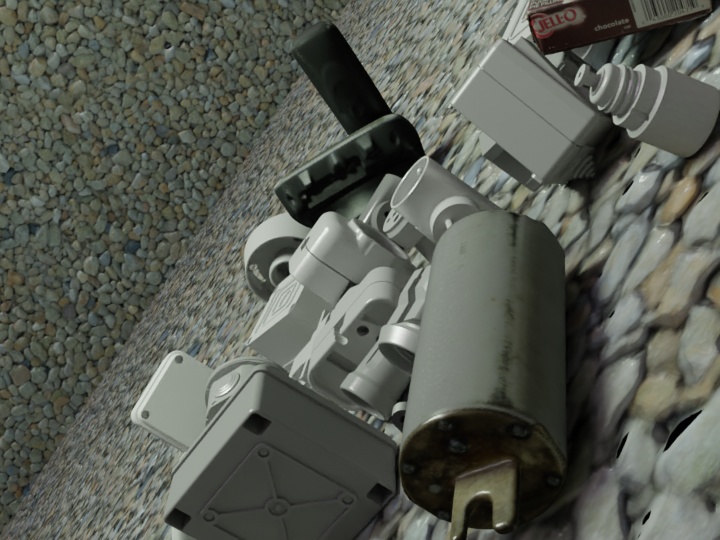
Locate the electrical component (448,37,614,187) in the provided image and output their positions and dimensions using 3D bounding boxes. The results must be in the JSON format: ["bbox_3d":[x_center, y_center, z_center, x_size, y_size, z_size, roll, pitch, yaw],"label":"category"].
[{"bbox_3d":[0.116,-0.096,0.674,0.061,0.096,0.062,-52,-16,17],"label":"electrical component"}]

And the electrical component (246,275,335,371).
[{"bbox_3d":[-0.047,0.041,0.992,0.113,0.057,0.078,-37,23,54],"label":"electrical component"}]

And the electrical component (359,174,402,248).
[{"bbox_3d":[0.027,-0.043,0.953,0.077,0.044,0.079,-58,13,-8],"label":"electrical component"}]

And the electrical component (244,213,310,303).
[{"bbox_3d":[-0.072,-0.010,1.123,0.099,0.099,0.064,-50,21,25],"label":"electrical component"}]

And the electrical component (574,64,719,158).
[{"bbox_3d":[0.150,-0.088,0.564,0.040,0.078,0.040,-160,90,-82],"label":"electrical component"}]

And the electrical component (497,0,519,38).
[{"bbox_3d":[0.154,-0.228,0.941,0.055,0.048,0.066,-50,12,56],"label":"electrical component"}]

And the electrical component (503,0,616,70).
[{"bbox_3d":[0.155,-0.188,0.813,0.078,0.057,0.113,-35,25,57],"label":"electrical component"}]

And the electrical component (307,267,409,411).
[{"bbox_3d":[0.007,0.048,0.789,0.095,0.054,0.059,-50,14,24],"label":"electrical component"}]

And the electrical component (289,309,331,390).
[{"bbox_3d":[-0.027,0.077,0.872,0.063,0.042,0.081,-51,13,38],"label":"electrical component"}]

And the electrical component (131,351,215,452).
[{"bbox_3d":[-0.150,0.135,1.013,0.078,0.113,0.057,-60,11,-17],"label":"electrical component"}]

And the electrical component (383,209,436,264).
[{"bbox_3d":[0.052,-0.031,0.815,0.045,0.055,0.045,-52,14,18],"label":"electrical component"}]

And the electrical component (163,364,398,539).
[{"bbox_3d":[-0.049,0.131,0.675,0.108,0.109,0.056,-51,17,23],"label":"electrical component"}]

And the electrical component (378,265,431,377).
[{"bbox_3d":[0.047,0.036,0.670,0.057,0.058,0.078,-58,13,-19],"label":"electrical component"}]

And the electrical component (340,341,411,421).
[{"bbox_3d":[0.015,0.073,0.735,0.046,0.040,0.040,-54,12,-14],"label":"electrical component"}]

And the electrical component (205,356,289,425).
[{"bbox_3d":[-0.095,0.120,0.933,0.080,0.080,0.051,-51,20,21],"label":"electrical component"}]

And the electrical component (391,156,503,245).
[{"bbox_3d":[0.065,-0.033,0.725,0.043,0.077,0.079,-53,14,15],"label":"electrical component"}]

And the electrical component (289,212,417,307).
[{"bbox_3d":[0.000,0.000,0.837,0.059,0.095,0.053,-54,14,11],"label":"electrical component"}]
